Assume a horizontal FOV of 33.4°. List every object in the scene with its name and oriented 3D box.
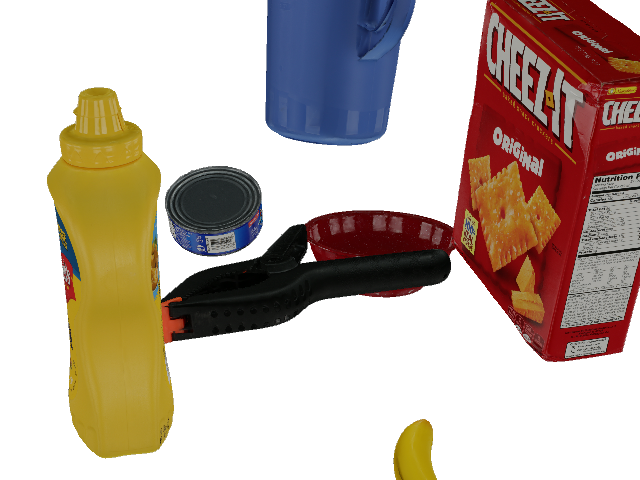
[{"bbox_3d":[0.161,-0.048,0.743,0.072,0.214,0.164,-8,34,-16],"label":"cracker box"},{"bbox_3d":[-0.094,-0.026,0.951,0.086,0.086,0.034,-2,-45,1],"label":"tuna can"},{"bbox_3d":[0.020,-0.206,0.899,0.145,0.243,0.149,8,17,11],"label":"pitcher"},{"bbox_3d":[0.061,0.017,1.086,0.162,0.055,0.162,2,17,-1],"label":"bowl"},{"bbox_3d":[0.106,0.232,1.025,0.069,0.037,0.198,9,21,-21],"label":"banana"},{"bbox_3d":[-0.021,0.030,0.754,0.165,0.036,0.209,7,19,39],"label":"clamp"},{"bbox_3d":[-0.111,0.013,0.568,0.058,0.192,0.096,-4,26,-12],"label":"mustard bottle"}]
